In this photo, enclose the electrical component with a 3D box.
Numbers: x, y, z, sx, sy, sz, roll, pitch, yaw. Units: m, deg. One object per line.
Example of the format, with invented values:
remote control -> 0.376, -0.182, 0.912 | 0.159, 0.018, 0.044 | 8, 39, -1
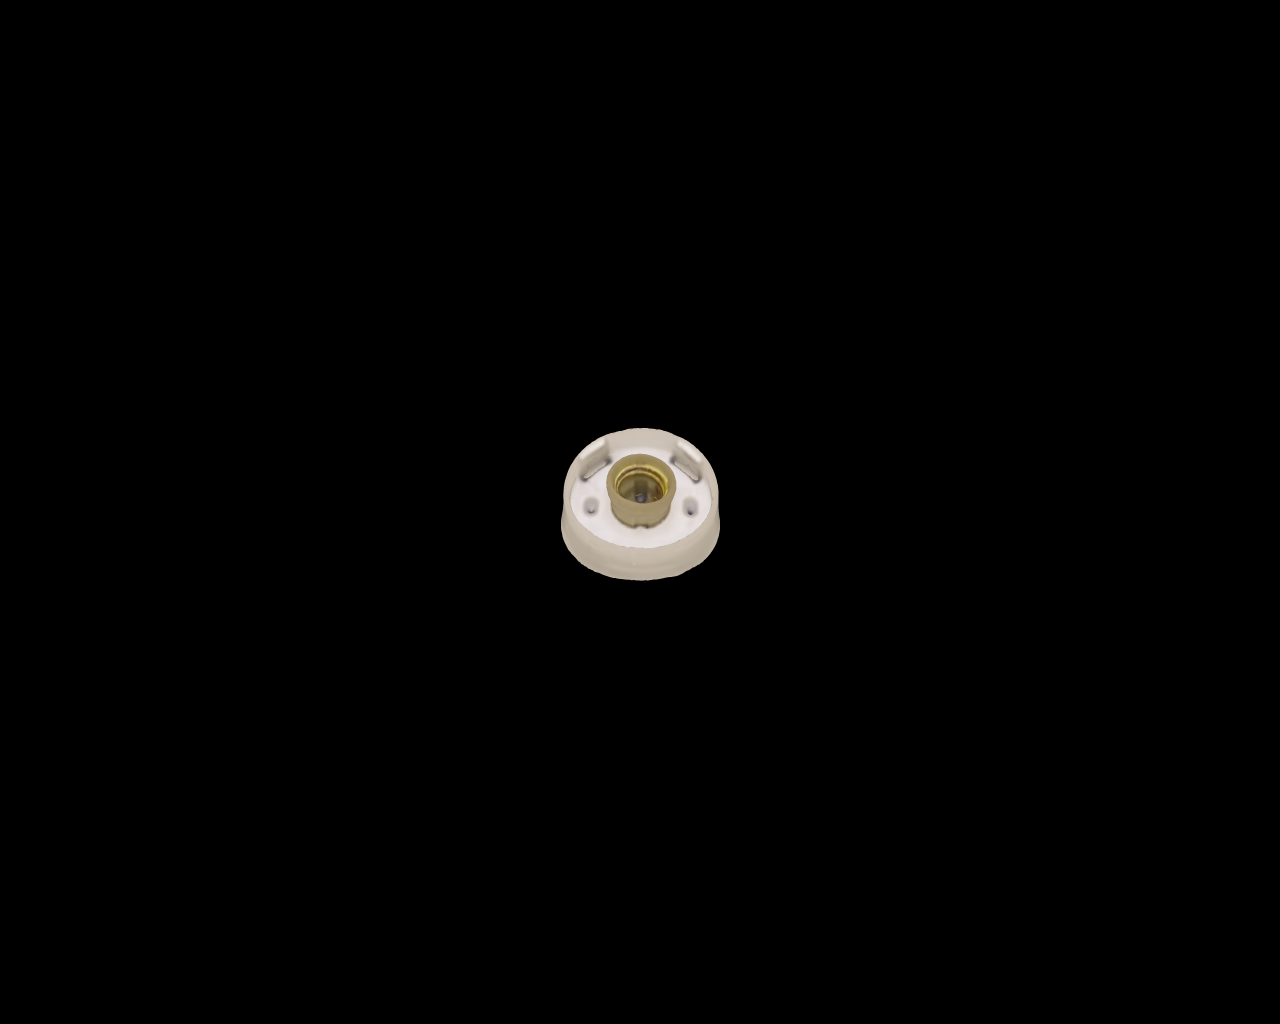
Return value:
electrical component -> 0.001, -0.003, 0.650 | 0.099, 0.099, 0.064 | 0, -34, 0
